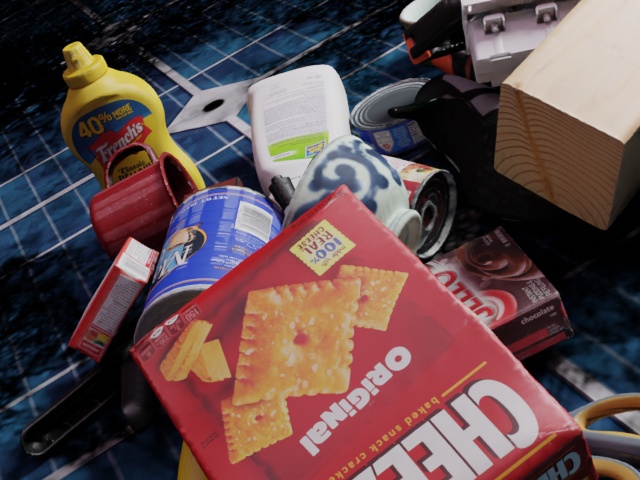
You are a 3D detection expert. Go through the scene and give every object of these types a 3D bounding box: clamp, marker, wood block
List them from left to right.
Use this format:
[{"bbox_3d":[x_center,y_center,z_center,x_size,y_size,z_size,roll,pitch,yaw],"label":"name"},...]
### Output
[{"bbox_3d":[-0.155,0.101,0.814,0.120,0.039,0.171,-15,23,20],"label":"clamp"},{"bbox_3d":[-0.005,0.001,0.800,0.020,0.020,0.121,-29,70,-5],"label":"marker"},{"bbox_3d":[0.170,-0.204,0.903,0.210,0.036,0.164,-24,-14,34],"label":"clamp"},{"bbox_3d":[0.214,-0.119,0.717,0.090,0.091,0.205,32,64,25],"label":"wood block"}]

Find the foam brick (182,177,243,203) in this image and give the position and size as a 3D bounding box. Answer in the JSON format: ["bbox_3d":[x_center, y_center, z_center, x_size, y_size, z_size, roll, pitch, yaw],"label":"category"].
[{"bbox_3d":[-0.075,-0.001,0.877,0.053,0.078,0.051,-19,28,9],"label":"foam brick"}]

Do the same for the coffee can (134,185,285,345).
[{"bbox_3d":[-0.073,0.038,0.783,0.103,0.103,0.140,-18,30,14],"label":"coffee can"}]

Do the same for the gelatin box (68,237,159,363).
[{"bbox_3d":[-0.156,0.044,0.815,0.073,0.030,0.089,-58,10,10],"label":"gelatin box"}]

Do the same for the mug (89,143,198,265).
[{"bbox_3d":[-0.157,-0.031,0.961,0.081,0.117,0.093,-26,-9,10],"label":"mug"}]

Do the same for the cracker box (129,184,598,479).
[{"bbox_3d":[0.014,0.091,0.577,0.164,0.072,0.214,-37,50,-6],"label":"cracker box"}]

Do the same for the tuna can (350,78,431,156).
[{"bbox_3d":[0.073,-0.114,0.986,0.086,0.033,0.086,-19,30,11],"label":"tuna can"}]

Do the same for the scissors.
[{"bbox_3d":[0.109,0.122,0.593,0.202,0.016,0.096,-11,37,36],"label":"scissors"}]

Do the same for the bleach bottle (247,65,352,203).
[{"bbox_3d":[-0.021,-0.073,0.966,0.103,0.068,0.251,-16,32,11],"label":"bleach bottle"}]

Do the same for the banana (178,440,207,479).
[{"bbox_3d":[-0.055,0.129,0.652,0.070,0.037,0.198,-16,51,19],"label":"banana"}]

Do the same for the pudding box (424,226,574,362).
[{"bbox_3d":[0.101,0.044,0.695,0.090,0.039,0.113,-26,23,1],"label":"pudding box"}]

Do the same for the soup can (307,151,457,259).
[{"bbox_3d":[0.044,-0.031,0.817,0.102,0.068,0.068,16,48,32],"label":"soup can"}]

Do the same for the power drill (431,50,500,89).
[{"bbox_3d":[0.210,-0.195,0.988,0.187,0.057,0.185,-30,30,-7],"label":"power drill"}]

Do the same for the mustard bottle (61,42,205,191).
[{"bbox_3d":[-0.188,-0.100,1.008,0.096,0.191,0.058,-23,29,5],"label":"mustard bottle"}]
